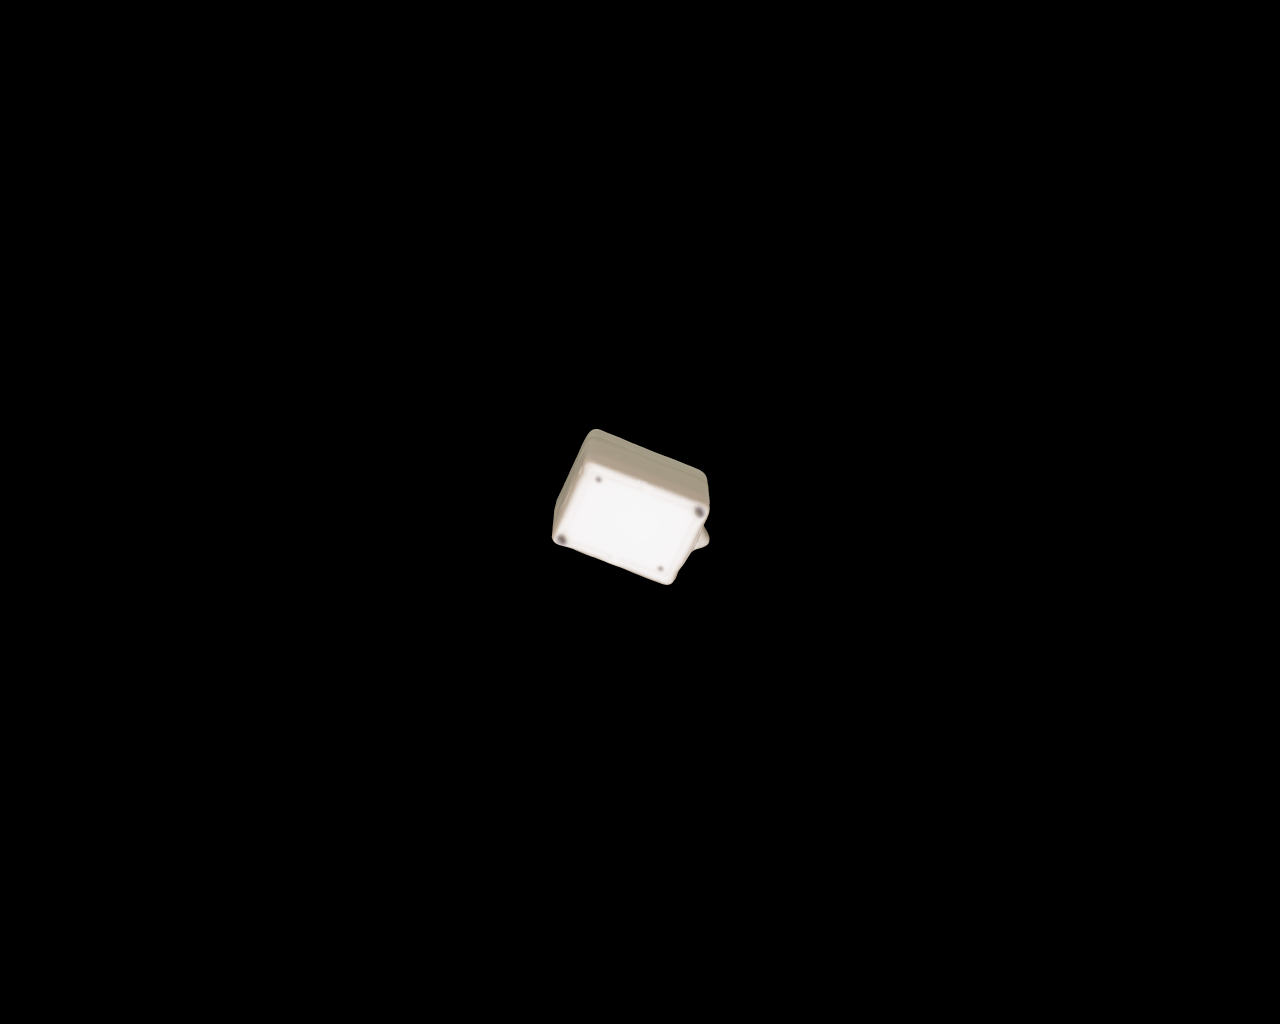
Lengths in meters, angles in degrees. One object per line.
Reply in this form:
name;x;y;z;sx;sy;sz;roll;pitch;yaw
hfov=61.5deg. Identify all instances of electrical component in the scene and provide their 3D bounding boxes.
electrical component;0.001;-0.003;0.650;0.096;0.061;0.061;21;25;-10
